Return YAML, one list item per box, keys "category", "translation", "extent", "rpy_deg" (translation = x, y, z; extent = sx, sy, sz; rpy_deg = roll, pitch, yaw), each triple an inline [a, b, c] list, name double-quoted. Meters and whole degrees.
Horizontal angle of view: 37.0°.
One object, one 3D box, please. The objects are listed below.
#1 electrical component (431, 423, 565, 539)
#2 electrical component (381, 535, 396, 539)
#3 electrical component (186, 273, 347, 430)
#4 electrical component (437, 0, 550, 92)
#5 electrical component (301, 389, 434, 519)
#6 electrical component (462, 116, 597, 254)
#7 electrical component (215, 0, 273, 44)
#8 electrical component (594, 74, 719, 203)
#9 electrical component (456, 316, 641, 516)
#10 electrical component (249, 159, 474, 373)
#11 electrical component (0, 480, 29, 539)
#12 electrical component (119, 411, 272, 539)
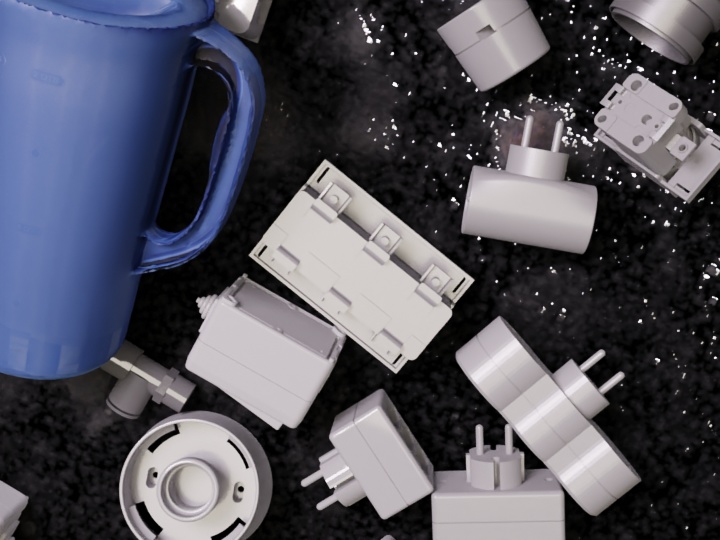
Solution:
- category: "electrical component"
  translation: [0.088, 0.136, 0.696]
  extent: [0.083, 0.047, 0.075]
  rpy_deg: [-2, 98, 4]
- category: "electrical component"
  translation: [0.015, 0.238, 0.713]
  extent: [0.100, 0.048, 0.099]
  rpy_deg: [-41, 93, 8]
- category: "electrical component"
  translation: [-0.066, 0.050, 0.684]
  extent: [0.096, 0.061, 0.061]
  rpy_deg: [30, 106, -1]
- category: "electrical component"
  translation: [0.083, -0.141, 0.655]
  extent: [0.055, 0.055, 0.047]
  rpy_deg: [-32, 99, 7]
- category: "electrical component"
  translation: [-0.001, 0.128, 0.700]
  extent: [0.077, 0.047, 0.065]
  rpy_deg: [-32, 95, 7]
- category: "electrical component"
  translation: [0.108, -0.055, 0.669]
  extent: [0.077, 0.044, 0.079]
  rpy_deg: [10, 98, 2]
- category: "electrical component"
  translation: [-0.136, -0.222, 0.653]
  extent: [0.186, 0.060, 0.105]
  rpy_deg: [20, 99, 0]
- category: "electrical component"
  translation: [0.177, -0.082, 0.645]
  extent: [0.042, 0.064, 0.081]
  rpy_deg: [-51, 50, 7]
- category: "electrical component"
  translation: [0.133, 0.082, 0.682]
  extent: [0.074, 0.052, 0.138]
  rpy_deg: [-41, 94, 8]
- category: "electrical component"
  translation: [0.000, 0.000, 0.674]
  extent: [0.121, 0.063, 0.078]
  rpy_deg: [39, 98, -2]
- category: "electrical component"
  translation: [-0.273, 0.169, 0.715]
  extent: [0.096, 0.061, 0.061]
  rpy_deg: [31, 98, -1]
- category: "electrical component"
  translation: [-0.109, 0.143, 0.711]
  extent: [0.099, 0.064, 0.099]
  rpy_deg: [0, 85, 1]
